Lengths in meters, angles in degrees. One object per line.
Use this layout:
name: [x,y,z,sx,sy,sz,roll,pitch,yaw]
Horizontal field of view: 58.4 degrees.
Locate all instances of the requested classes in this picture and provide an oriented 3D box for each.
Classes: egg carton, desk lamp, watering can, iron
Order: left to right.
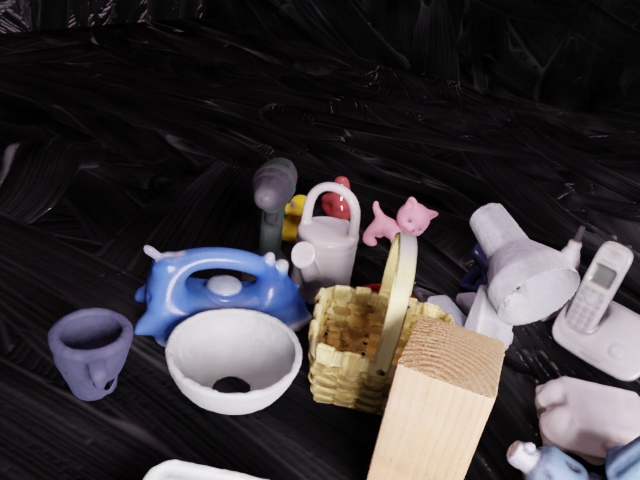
iron: [-0.128,0.067,0.809,0.259,0.141,0.118,-1,30,-18]
watering can: [0.010,0.004,0.907,0.101,0.194,0.173,9,29,-1]
desk lamp: [0.260,0.067,0.847,0.118,0.213,0.202,-3,31,-20]
egg carton: [0.350,0.234,0.723,0.150,0.069,0.107,12,29,4]

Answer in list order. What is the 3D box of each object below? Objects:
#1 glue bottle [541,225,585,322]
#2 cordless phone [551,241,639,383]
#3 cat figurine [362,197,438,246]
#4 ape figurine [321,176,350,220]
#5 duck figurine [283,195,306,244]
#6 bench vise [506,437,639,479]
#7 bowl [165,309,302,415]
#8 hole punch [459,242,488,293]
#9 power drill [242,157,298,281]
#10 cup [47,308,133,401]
glue bottle: [0.407,0.052,0.958,0.037,0.173,0.078,30,35,33]
cordless phone: [0.449,0.106,0.862,0.094,0.185,0.147,-20,40,-41]
cat figurine: [0.156,-0.037,1.103,0.127,0.118,0.067,18,30,15]
ape figurine: [0.043,-0.090,1.190,0.078,0.092,0.076,7,29,-3]
duck figurine: [-0.032,-0.043,1.090,0.104,0.086,0.077,12,29,6]
bench vise: [0.298,0.235,0.549,0.207,0.220,0.121,8,29,-1]
bowl: [-0.107,0.161,0.714,0.167,0.075,0.167,7,29,-4]
hole punch: [0.317,0.050,1.021,0.100,0.091,0.109,24,32,25]
power drill: [-0.079,-0.032,0.929,0.075,0.208,0.229,8,29,-1]
cup: [-0.263,0.149,0.669,0.092,0.095,0.117,-7,33,-27]
